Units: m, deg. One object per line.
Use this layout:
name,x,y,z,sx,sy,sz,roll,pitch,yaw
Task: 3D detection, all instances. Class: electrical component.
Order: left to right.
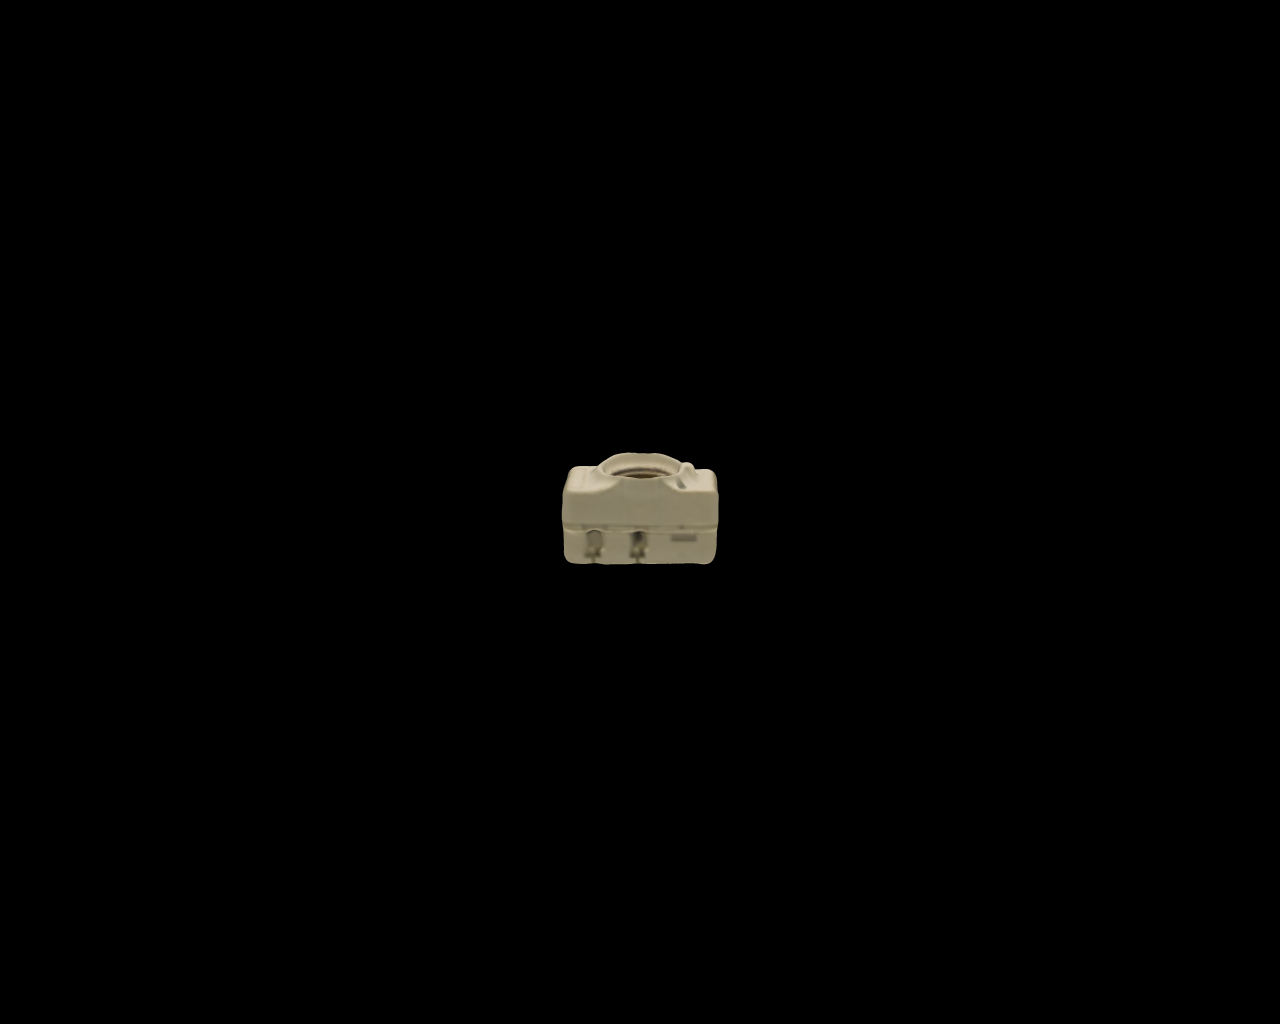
electrical component,0.001,-0.003,0.650,0.089,0.055,0.050,1,20,2
